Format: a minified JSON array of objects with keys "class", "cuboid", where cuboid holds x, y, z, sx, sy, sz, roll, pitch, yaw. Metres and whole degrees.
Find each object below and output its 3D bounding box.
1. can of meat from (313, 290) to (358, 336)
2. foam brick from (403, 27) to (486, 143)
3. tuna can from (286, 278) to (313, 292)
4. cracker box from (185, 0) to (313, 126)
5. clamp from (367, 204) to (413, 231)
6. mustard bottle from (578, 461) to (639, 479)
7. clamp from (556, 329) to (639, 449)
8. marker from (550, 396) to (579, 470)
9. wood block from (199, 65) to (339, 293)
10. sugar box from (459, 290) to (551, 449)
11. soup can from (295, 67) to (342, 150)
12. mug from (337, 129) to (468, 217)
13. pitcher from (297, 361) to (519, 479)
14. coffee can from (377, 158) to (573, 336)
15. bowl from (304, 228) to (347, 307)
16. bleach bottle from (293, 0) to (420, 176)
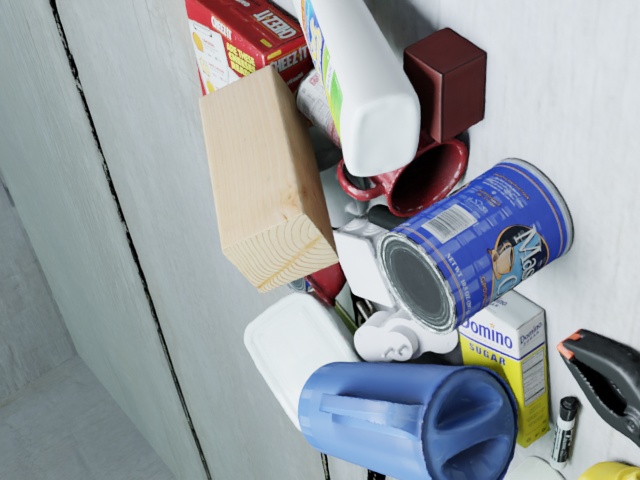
[{"class":"can of meat","cuboid":[0.009,0.131,1.496,0.102,0.057,0.084,50,159,19]},{"class":"foam brick","cuboid":[0.108,-0.136,0.934,0.053,0.051,0.078,44,154,36]},{"class":"tuna can","cuboid":[-0.033,0.032,1.485,0.086,0.033,0.086,47,156,28]},{"class":"cracker box","cuboid":[-0.073,-0.179,1.244,0.164,0.072,0.214,43,153,35]},{"class":"clamp","cuboid":[0.120,0.008,1.119,0.120,0.039,0.172,50,162,-13]},{"class":"mustard bottle","cuboid":[0.294,0.273,1.063,0.096,0.058,0.192,51,157,26]},{"class":"clamp","cuboid":[0.293,0.165,0.952,0.210,0.036,0.164,44,154,36]},{"class":"marker","cuboid":[0.253,0.200,1.108,0.020,0.020,0.121,43,154,35]},{"class":"wood block","cuboid":[-0.054,-0.064,1.080,0.090,0.091,0.206,52,-161,-50]},{"class":"sugar box","cuboid":[0.190,0.126,1.110,0.093,0.048,0.176,35,150,45]},{"class":"soup can","cuboid":[0.030,-0.129,1.090,0.102,0.068,0.068,45,155,33]},{"class":"mug","cuboid":[0.070,-0.077,1.014,0.082,0.117,0.093,51,163,32]},{"class":"pitcher","cuboid":[0.075,0.188,1.134,0.243,0.144,0.149,-2,119,54]},{"class":"coffee can","cuboid":[0.136,0.005,0.939,0.103,0.140,0.103,46,155,29]},{"class":"bowl","cuboid":[-0.009,0.002,1.316,0.162,0.055,0.162,53,-174,-8]},{"class":"bleach bottle","cuboid":[0.019,-0.183,0.981,0.102,0.068,0.251,90,163,-53]}]
